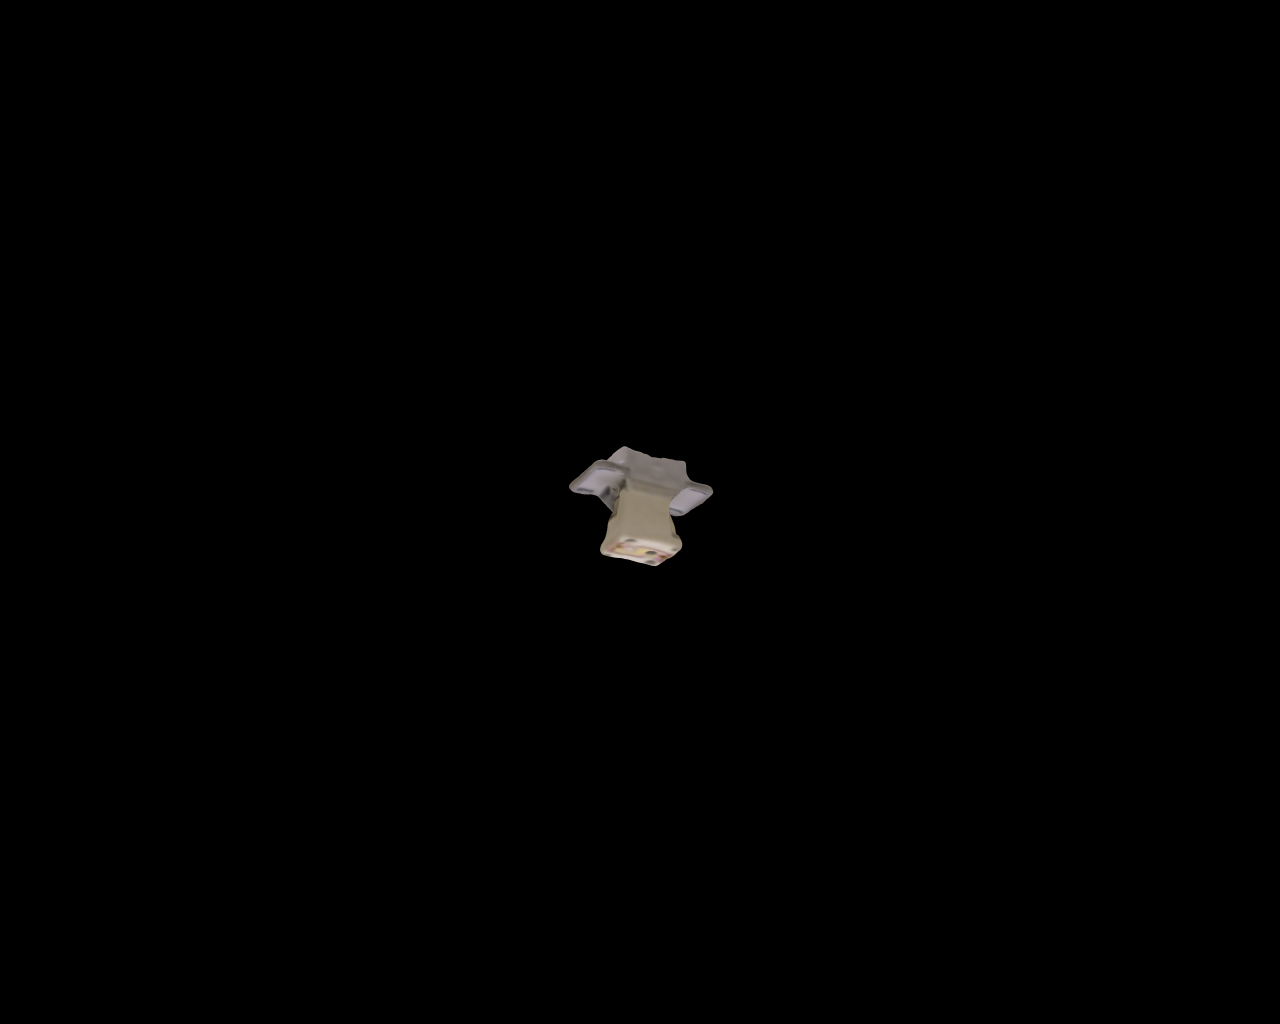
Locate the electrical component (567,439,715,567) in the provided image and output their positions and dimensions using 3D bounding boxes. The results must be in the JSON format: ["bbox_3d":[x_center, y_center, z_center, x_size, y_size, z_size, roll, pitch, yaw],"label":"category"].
[{"bbox_3d":[0.001,-0.003,0.650,0.081,0.064,0.042,12,-27,-25],"label":"electrical component"}]
